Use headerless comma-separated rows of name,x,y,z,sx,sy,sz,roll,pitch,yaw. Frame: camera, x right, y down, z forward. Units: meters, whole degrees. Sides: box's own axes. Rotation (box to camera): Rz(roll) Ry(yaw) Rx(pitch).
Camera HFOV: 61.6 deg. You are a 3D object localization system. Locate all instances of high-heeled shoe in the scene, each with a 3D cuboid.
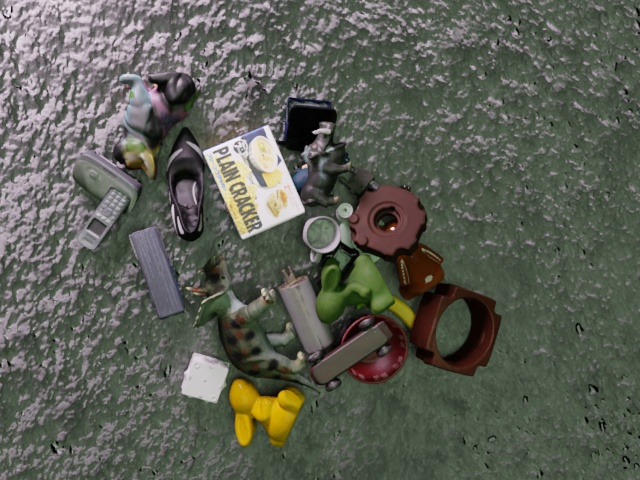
high-heeled shoe,-0.288,-0.122,1.154,0.086,0.145,0.248,-6,96,-12

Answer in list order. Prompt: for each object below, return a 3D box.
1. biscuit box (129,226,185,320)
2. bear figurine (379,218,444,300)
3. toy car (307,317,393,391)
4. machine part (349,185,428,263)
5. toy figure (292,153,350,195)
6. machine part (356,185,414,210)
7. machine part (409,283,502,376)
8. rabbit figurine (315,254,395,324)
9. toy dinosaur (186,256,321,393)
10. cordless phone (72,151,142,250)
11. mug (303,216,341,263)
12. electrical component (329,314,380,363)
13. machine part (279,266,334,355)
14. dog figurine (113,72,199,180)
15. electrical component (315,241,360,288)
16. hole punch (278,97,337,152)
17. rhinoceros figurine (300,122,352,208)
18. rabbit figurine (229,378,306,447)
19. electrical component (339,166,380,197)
biscuit box,-0.360,0.073,1.195,0.063,0.059,0.202,-18,96,-11
bear figurine,0.209,0.036,1.295,0.120,0.132,0.196,-35,82,-8
toy car,0.067,0.248,1.182,0.202,0.053,0.089,-35,88,-2
machine part,0.155,-0.040,1.219,0.179,0.056,0.179,-4,69,10
toy figure,0.007,-0.159,1.258,0.154,0.058,0.064,-30,142,-8
machine part,0.161,-0.097,1.299,0.139,0.039,0.084,-15,85,-10
machine part,0.330,0.217,1.313,0.201,0.087,0.201,19,88,-24
rabbit figurine,0.061,0.118,1.207,0.170,0.121,0.159,-29,102,-1
toy dinosaur,-0.156,0.228,1.224,0.192,0.131,0.404,-24,103,3
cordless phone,-0.484,-0.083,1.151,0.146,0.089,0.184,36,91,-12
mug,-0.003,-0.004,1.238,0.081,0.107,0.109,3,96,-11
electrical component,0.104,0.251,1.302,0.115,0.058,0.134,35,86,-13
machine part,-0.031,0.174,1.260,0.079,0.079,0.243,-25,98,-9
dog figurine,-0.350,-0.240,1.157,0.192,0.108,0.219,-7,99,-13
electrical component,0.034,0.060,1.277,0.075,0.048,0.119,31,104,-10
hole punch,-0.026,-0.266,1.237,0.142,0.092,0.115,2,124,-14
rhinoceros figurine,0.007,-0.164,1.191,0.112,0.073,0.190,12,98,-11
rabbit figurine,-0.137,0.391,1.251,0.173,0.122,0.162,29,97,2
electrical component,0.095,-0.135,1.275,0.094,0.021,0.063,37,83,15
